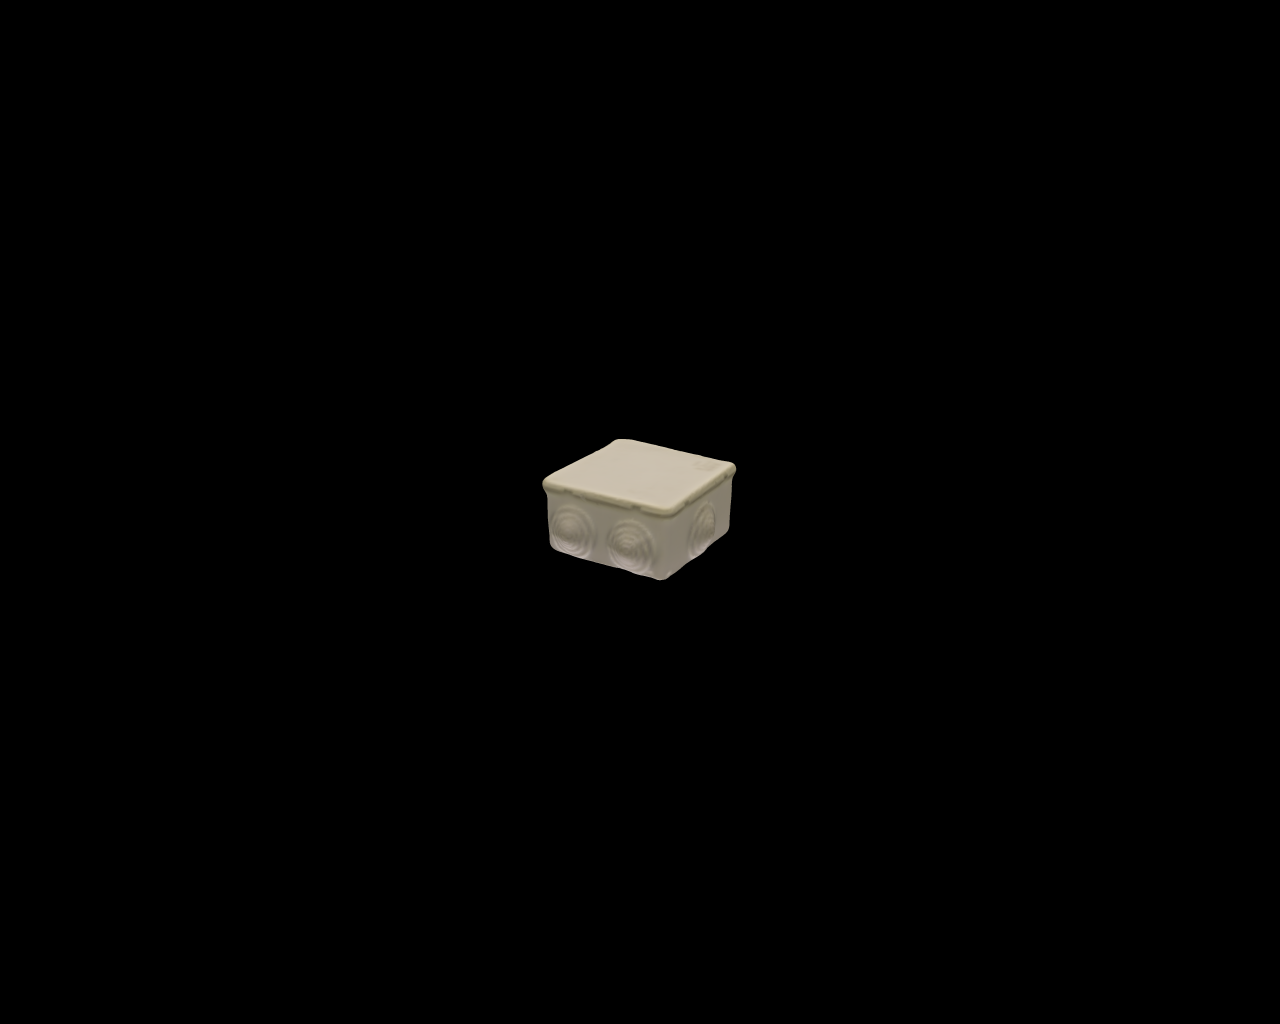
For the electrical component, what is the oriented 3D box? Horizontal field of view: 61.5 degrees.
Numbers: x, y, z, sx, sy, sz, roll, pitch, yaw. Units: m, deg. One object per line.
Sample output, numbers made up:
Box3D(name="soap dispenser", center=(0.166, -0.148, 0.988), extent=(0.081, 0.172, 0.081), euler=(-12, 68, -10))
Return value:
Box3D(name="electrical component", center=(0.001, -0.003, 0.650), extent=(0.100, 0.048, 0.100), euler=(14, 27, 29))
